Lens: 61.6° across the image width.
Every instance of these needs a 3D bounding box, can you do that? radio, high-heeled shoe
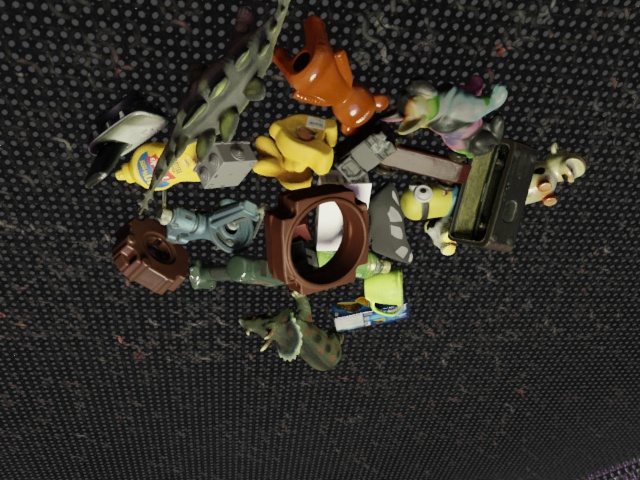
[{"bbox_3d":[0.353,-0.093,1.100,0.073,0.131,0.229,9,98,-25],"label":"radio"},{"bbox_3d":[0.177,-0.034,1.257,0.248,0.086,0.145,28,83,-55],"label":"high-heeled shoe"}]

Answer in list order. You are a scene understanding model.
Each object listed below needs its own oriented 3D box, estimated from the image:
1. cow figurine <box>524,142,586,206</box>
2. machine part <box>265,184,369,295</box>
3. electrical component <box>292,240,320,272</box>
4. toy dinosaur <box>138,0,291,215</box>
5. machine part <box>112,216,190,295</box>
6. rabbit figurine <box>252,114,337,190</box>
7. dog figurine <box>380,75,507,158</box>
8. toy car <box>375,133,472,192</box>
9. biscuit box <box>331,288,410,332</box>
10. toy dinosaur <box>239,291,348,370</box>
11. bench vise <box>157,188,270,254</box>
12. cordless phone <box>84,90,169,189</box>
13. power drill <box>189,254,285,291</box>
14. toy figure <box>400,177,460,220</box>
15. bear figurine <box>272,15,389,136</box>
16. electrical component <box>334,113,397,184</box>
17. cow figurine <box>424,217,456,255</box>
[{"bbox_3d":[0.472,-0.135,1.164,0.195,0.127,0.085,-18,132,27],"label":"cow figurine"},{"bbox_3d":[-0.002,-0.003,1.073,0.201,0.087,0.201,-13,113,-28],"label":"machine part"},{"bbox_3d":[-0.046,0.040,1.164,0.048,0.075,0.119,-18,158,20],"label":"electrical component"},{"bbox_3d":[-0.186,-0.236,0.922,0.105,0.199,0.471,29,120,-25],"label":"toy dinosaur"},{"bbox_3d":[-0.359,0.029,1.155,0.056,0.179,0.179,-39,125,20],"label":"machine part"},{"bbox_3d":[-0.052,-0.157,1.070,0.162,0.122,0.173,3,149,-7],"label":"rabbit figurine"},{"bbox_3d":[0.228,-0.224,1.014,0.219,0.109,0.191,-18,130,-12],"label":"dog figurine"},{"bbox_3d":[0.212,-0.163,1.120,0.202,0.053,0.089,12,116,-3],"label":"toy car"},{"bbox_3d":[0.134,0.185,1.425,0.203,0.063,0.059,-12,131,2],"label":"biscuit box"},{"bbox_3d":[-0.019,0.269,1.394,0.131,0.192,0.404,-34,126,23],"label":"toy dinosaur"},{"bbox_3d":[-0.209,-0.044,1.119,0.241,0.129,0.223,-15,145,40],"label":"bench vise"},{"bbox_3d":[-0.358,-0.174,0.963,0.147,0.184,0.088,-29,124,17],"label":"cordless phone"},{"bbox_3d":[-0.177,0.079,1.231,0.208,0.086,0.232,2,173,23],"label":"power drill"},{"bbox_3d":[0.267,-0.085,1.187,0.180,0.082,0.089,1,110,-19],"label":"toy figure"},{"bbox_3d":[0.026,-0.288,0.978,0.120,0.132,0.195,-39,143,26],"label":"bear figurine"},{"bbox_3d":[0.087,-0.183,1.044,0.115,0.134,0.058,-34,112,20],"label":"electrical component"},{"bbox_3d":[0.332,-0.040,1.246,0.167,0.098,0.068,-24,129,-11],"label":"cow figurine"}]
